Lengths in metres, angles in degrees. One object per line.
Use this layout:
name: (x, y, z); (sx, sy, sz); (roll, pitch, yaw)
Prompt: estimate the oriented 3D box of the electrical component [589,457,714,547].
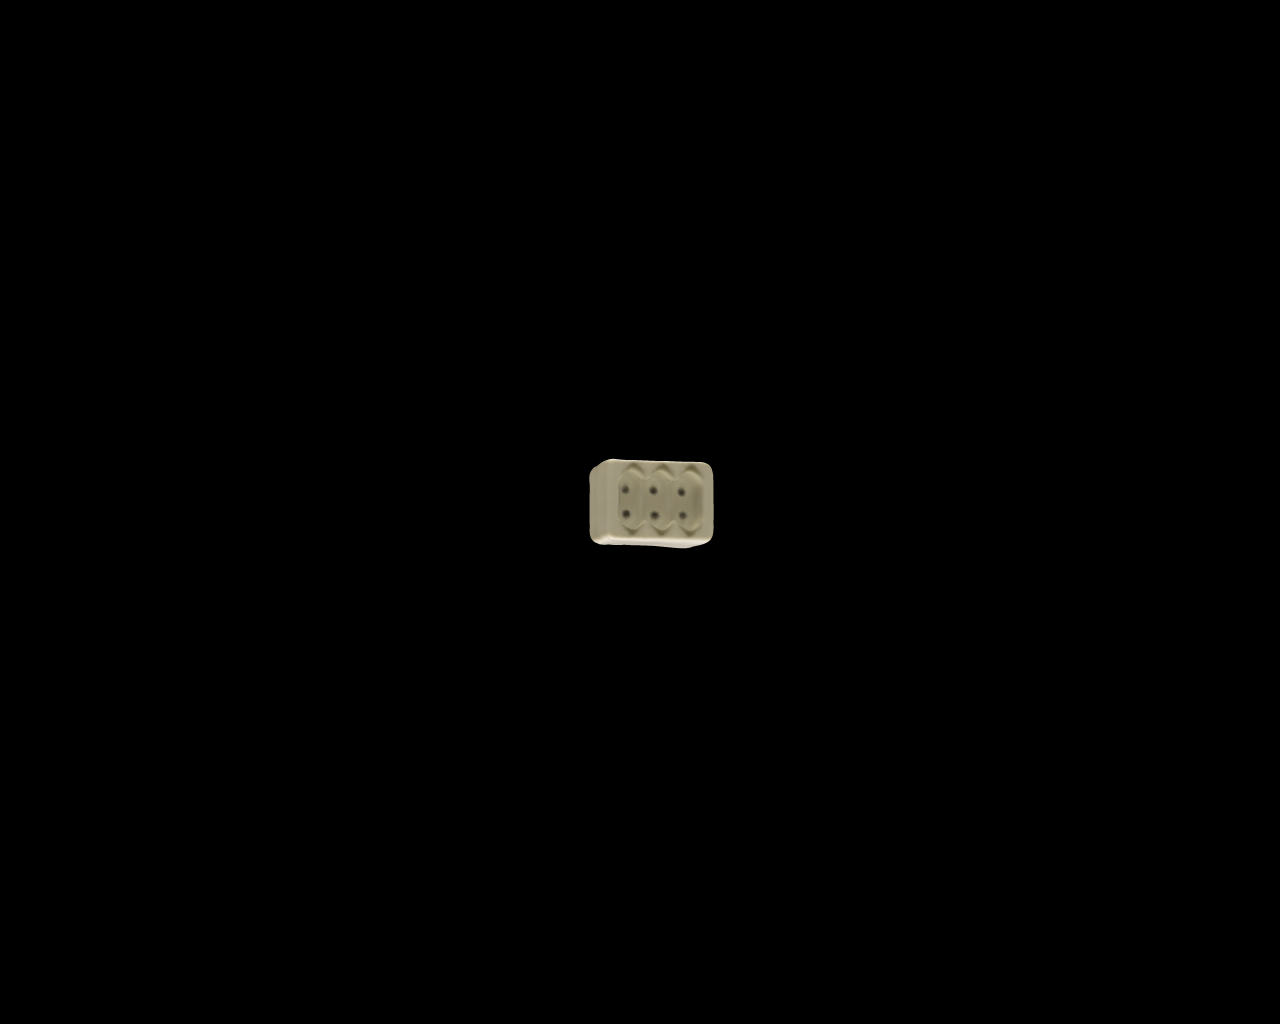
electrical component: (0.001, -0.003, 0.650); (0.066, 0.047, 0.076); (2, -7, -18)
